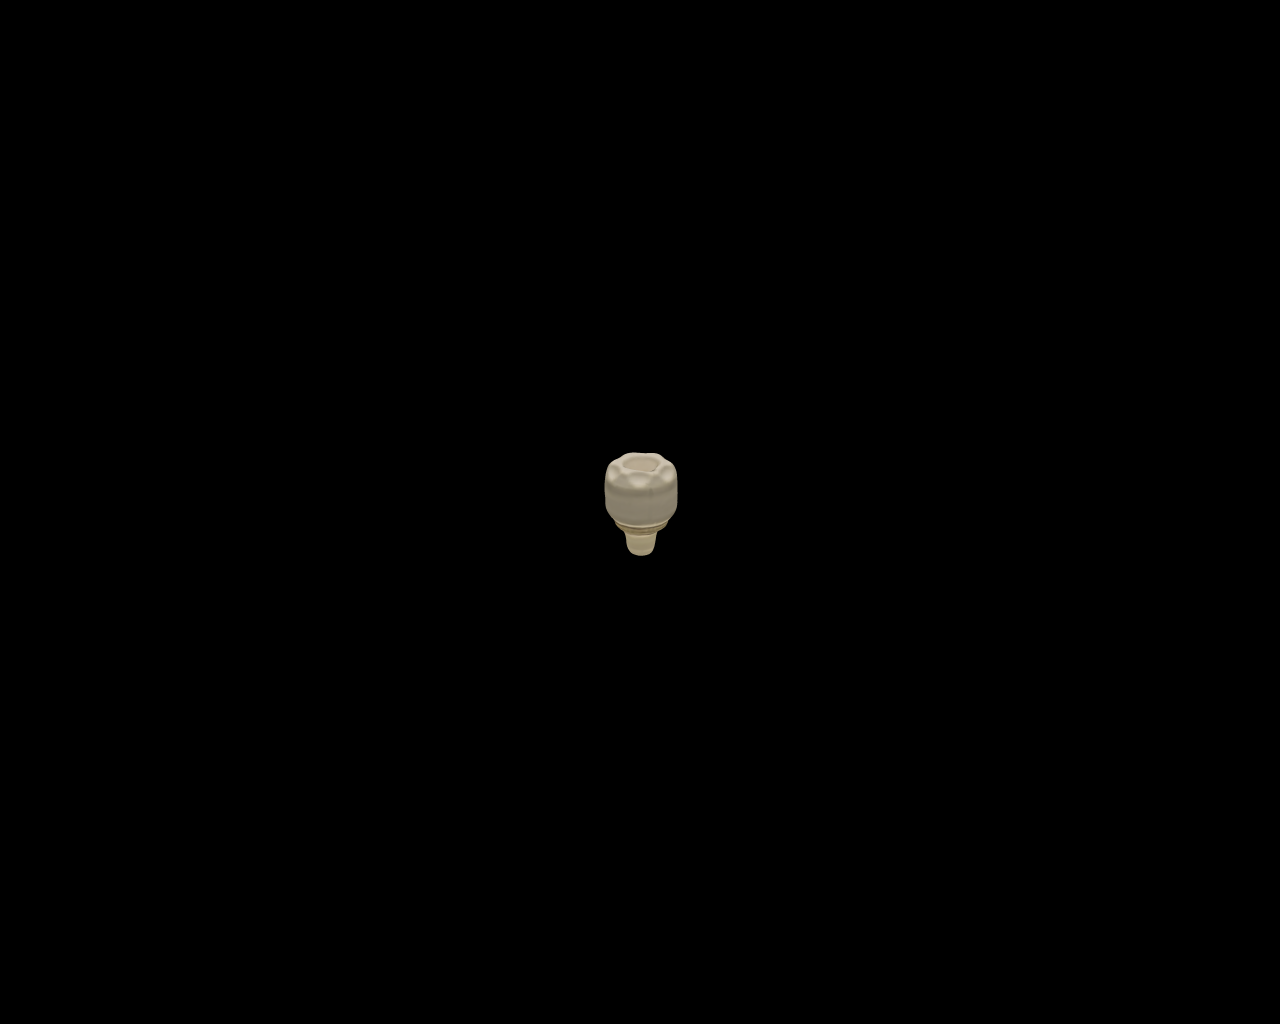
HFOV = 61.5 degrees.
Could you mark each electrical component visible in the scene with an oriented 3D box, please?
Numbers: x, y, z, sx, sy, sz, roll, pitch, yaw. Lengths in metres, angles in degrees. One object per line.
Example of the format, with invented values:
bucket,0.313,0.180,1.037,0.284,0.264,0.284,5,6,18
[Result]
electrical component,0.001,-0.003,0.650,0.043,0.062,0.043,0,25,0
